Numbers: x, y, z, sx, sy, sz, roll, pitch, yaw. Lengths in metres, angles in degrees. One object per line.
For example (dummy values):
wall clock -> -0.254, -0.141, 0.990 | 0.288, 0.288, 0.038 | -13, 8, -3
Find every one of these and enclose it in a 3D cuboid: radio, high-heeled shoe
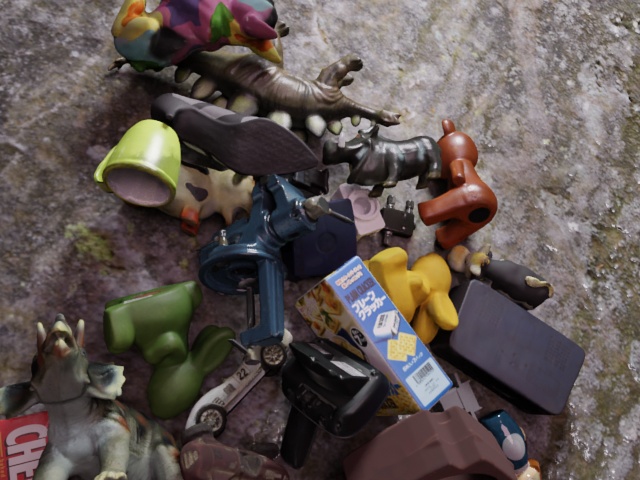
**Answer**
radio -> 0.302, 0.177, 0.874 | 0.229, 0.073, 0.131 | 32, 68, -3
high-heeled shoe -> -0.129, -0.153, 0.797 | 0.249, 0.145, 0.086 | 19, 100, -14

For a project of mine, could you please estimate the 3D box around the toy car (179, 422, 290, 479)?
toy car -> -0.094, 0.287, 0.672 | 0.053, 0.202, 0.089 | -41, 46, 11

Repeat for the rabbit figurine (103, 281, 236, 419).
rabbit figurine -> -0.202, 0.149, 0.731 | 0.159, 0.121, 0.170 | -16, 96, -27

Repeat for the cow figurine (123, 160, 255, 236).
cow figurine -> -0.182, -0.076, 0.809 | 0.195, 0.085, 0.127 | 24, 70, -3

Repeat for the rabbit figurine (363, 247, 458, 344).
rabbit figurine -> 0.150, 0.077, 0.841 | 0.173, 0.122, 0.162 | -20, 72, -40

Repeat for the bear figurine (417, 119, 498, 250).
bear figurine -> 0.224, -0.103, 0.929 | 0.132, 0.120, 0.196 | -29, 48, 18

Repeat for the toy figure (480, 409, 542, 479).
toy figure -> 0.301, 0.342, 0.831 | 0.064, 0.058, 0.154 | -28, 83, 17

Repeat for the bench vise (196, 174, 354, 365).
bench vise -> -0.073, 0.041, 0.714 | 0.224, 0.128, 0.241 | -18, 57, 20

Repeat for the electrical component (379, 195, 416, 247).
electrical component -> 0.132, -0.029, 0.916 | 0.063, 0.021, 0.094 | 14, 69, -12

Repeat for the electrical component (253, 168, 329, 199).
electrical component -> -0.050, -0.097, 0.832 | 0.119, 0.075, 0.048 | 17, 66, -40

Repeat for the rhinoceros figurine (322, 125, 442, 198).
rhinoceros figurine -> 0.099, -0.127, 0.838 | 0.190, 0.073, 0.112 | -3, 83, -9

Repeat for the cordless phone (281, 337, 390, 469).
cordless phone -> 0.002, 0.234, 0.708 | 0.088, 0.147, 0.184 | 8, 100, -43

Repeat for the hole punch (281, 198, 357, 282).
hole punch -> -0.002, -0.003, 0.835 | 0.142, 0.092, 0.115 | -11, 80, -23

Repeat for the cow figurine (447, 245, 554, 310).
cow figurine -> 0.298, 0.060, 0.896 | 0.167, 0.098, 0.068 | 28, 74, -7

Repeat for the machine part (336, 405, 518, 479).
machine part -> 0.139, 0.314, 0.701 | 0.200, 0.201, 0.087 | 43, 18, -37

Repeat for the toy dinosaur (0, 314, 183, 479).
toy dinosaur -> -0.233, 0.257, 0.647 | 0.131, 0.404, 0.192 | -28, 37, 2

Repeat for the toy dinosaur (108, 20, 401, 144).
toy dinosaur -> -0.097, -0.252, 0.878 | 0.472, 0.105, 0.198 | 19, 73, 2

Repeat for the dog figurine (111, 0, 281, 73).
dog figurine -> -0.167, -0.306, 0.794 | 0.219, 0.108, 0.191 | 25, 78, 6

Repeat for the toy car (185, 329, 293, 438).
toy car -> -0.113, 0.200, 0.741 | 0.056, 0.073, 0.202 | 42, 66, 8
